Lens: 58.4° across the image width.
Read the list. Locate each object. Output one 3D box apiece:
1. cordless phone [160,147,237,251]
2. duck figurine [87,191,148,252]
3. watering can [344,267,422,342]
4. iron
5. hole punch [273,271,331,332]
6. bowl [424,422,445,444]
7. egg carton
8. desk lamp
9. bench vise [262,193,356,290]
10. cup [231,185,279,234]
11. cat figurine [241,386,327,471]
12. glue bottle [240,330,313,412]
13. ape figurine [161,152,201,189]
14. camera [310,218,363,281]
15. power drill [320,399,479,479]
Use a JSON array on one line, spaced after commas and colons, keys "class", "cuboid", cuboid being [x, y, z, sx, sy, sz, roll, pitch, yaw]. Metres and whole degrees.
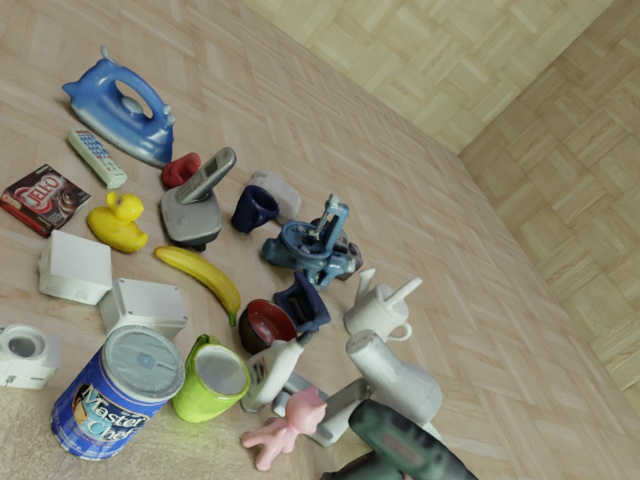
[{"class": "cordless phone", "cuboid": [-0.217, -0.082, 1.090, 0.094, 0.184, 0.147, 18, 36, -44]}, {"class": "duck figurine", "cuboid": [-0.329, -0.037, 0.969, 0.105, 0.086, 0.077, 41, 25, -7]}, {"class": "watering can", "cuboid": [0.145, 0.140, 1.280, 0.173, 0.193, 0.101, 41, 25, -6]}, {"class": "iron", "cuboid": [-0.384, -0.272, 1.184, 0.259, 0.141, 0.118, 37, 26, -14]}, {"class": "hole punch", "cuboid": [-0.025, 0.124, 1.171, 0.101, 0.091, 0.108, 11, 41, -50]}, {"class": "bowl", "cuboid": [0.161, 0.395, 1.051, 0.168, 0.074, 0.167, 35, 27, -20]}, {"class": "egg carton", "cuboid": [-0.114, -0.108, 1.420, 0.151, 0.069, 0.107, 37, 26, -15]}, {"class": "desk lamp", "cuboid": [0.066, 0.255, 0.961, 0.204, 0.213, 0.118, 37, 26, -14]}, {"class": "bench vise", "cuboid": [0.007, -0.004, 1.264, 0.208, 0.219, 0.121, 17, 36, -44]}, {"class": "cup", "cuboid": [-0.149, -0.051, 1.250, 0.092, 0.094, 0.117, 31, 28, -26]}, {"class": "cat figurine", "cuboid": [-0.041, 0.278, 0.878, 0.067, 0.117, 0.128, 50, 26, 13]}, {"class": "glue bottle", "cuboid": [-0.068, 0.195, 0.901, 0.037, 0.173, 0.078, 18, 35, -43]}, {"class": "ape figurine", "cuboid": [-0.283, -0.144, 1.197, 0.076, 0.092, 0.078, 50, 26, 14]}, {"class": "camera", "cuboid": [0.031, 0.008, 1.421, 0.144, 0.100, 0.136, 25, 31, -35]}, {"class": "power drill", "cuboid": [0.109, 0.360, 0.870, 0.229, 0.208, 0.076, 45, 25, 2]}]
